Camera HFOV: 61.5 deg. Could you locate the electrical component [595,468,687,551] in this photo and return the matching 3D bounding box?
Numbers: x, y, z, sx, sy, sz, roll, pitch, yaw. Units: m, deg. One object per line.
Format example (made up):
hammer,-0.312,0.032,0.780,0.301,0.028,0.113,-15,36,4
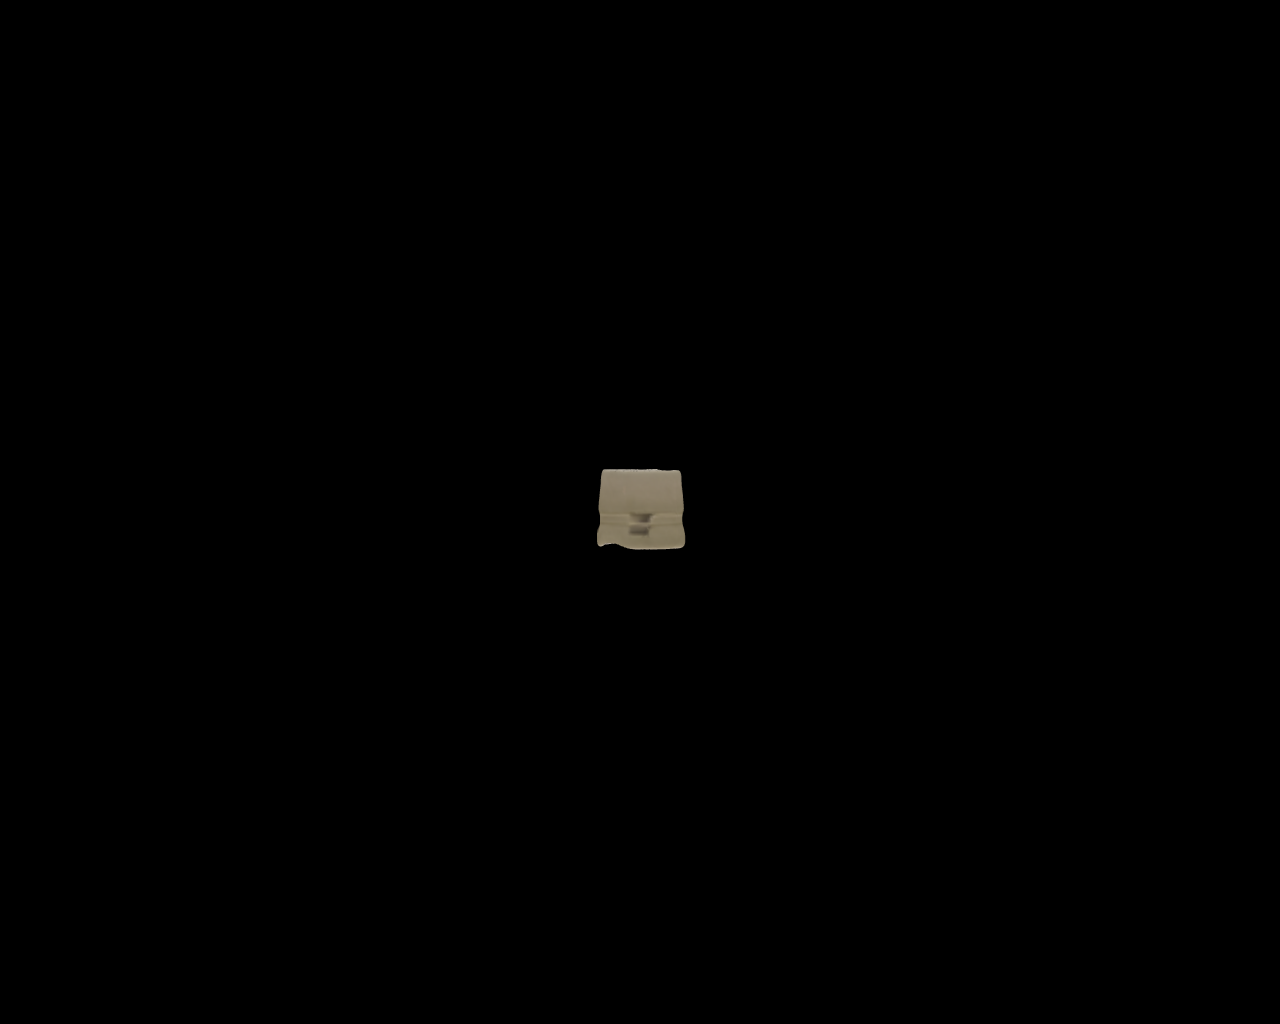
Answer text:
electrical component,0.001,-0.003,0.650,0.055,0.047,0.055,0,3,0
